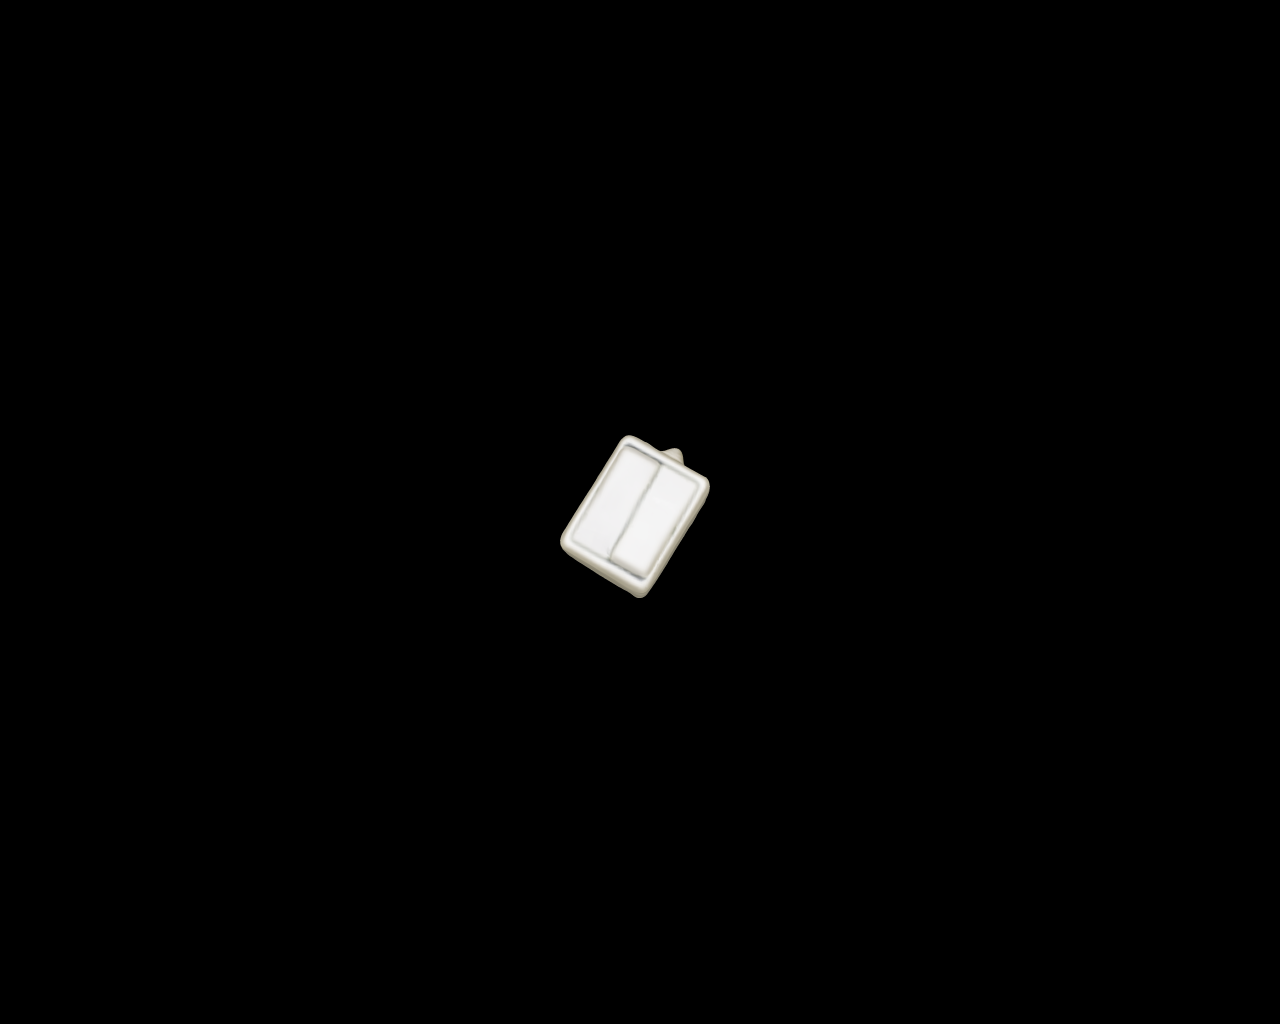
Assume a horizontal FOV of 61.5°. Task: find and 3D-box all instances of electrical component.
[{"bbox_3d":[0.001,-0.003,0.650,0.062,0.096,0.061,31,-7,5],"label":"electrical component"}]
